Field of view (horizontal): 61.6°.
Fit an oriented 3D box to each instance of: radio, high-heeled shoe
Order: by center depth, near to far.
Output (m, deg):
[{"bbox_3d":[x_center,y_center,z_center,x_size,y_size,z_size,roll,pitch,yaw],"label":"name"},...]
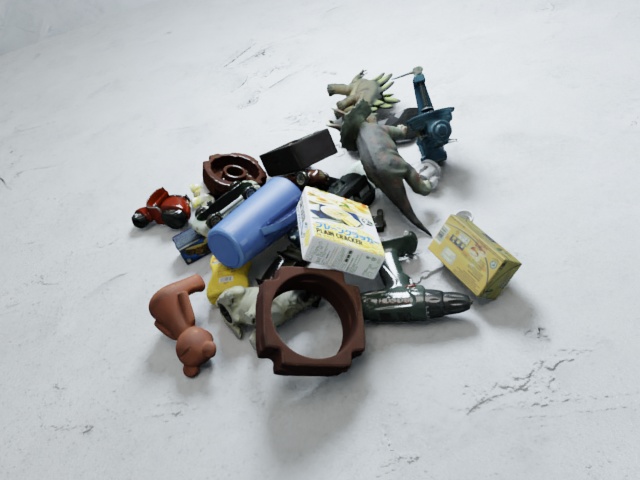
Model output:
[{"bbox_3d":[-0.060,-0.229,1.427,0.131,0.073,0.230,-29,15,-23],"label":"radio"},{"bbox_3d":[0.191,-0.310,1.531,0.249,0.086,0.145,-24,11,-31],"label":"high-heeled shoe"}]

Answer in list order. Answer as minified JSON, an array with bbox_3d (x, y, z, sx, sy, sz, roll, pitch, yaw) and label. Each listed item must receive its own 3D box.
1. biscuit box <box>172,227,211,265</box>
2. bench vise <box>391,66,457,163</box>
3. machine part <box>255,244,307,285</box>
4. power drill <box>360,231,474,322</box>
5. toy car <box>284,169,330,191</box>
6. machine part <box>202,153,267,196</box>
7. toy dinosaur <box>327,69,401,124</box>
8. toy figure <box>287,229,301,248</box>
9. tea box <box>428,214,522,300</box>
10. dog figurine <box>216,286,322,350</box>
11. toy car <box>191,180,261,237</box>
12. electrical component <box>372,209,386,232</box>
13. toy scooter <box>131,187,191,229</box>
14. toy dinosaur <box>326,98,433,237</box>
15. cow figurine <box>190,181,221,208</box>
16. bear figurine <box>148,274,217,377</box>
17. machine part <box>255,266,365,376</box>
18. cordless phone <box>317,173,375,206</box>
[{"bbox_3d":[-0.269,-0.018,1.373,0.203,0.059,0.063,-29,44,-11],"label":"biscuit box"},{"bbox_3d":[0.274,-0.315,1.364,0.129,0.240,0.223,-15,3,11],"label":"bench vise"},{"bbox_3d":[-0.086,0.067,1.252,0.084,0.039,0.139,28,58,30],"label":"machine part"},{"bbox_3d":[0.187,0.082,1.133,0.232,0.085,0.207,-12,52,10],"label":"power drill"},{"bbox_3d":[-0.064,-0.144,1.372,0.089,0.053,0.202,-8,-1,-42],"label":"toy car"},{"bbox_3d":[-0.236,-0.174,1.474,0.179,0.056,0.179,10,37,-8],"label":"machine part"},{"bbox_3d":[0.128,-0.432,1.609,0.199,0.104,0.472,-15,35,0],"label":"toy dinosaur"},{"bbox_3d":[-0.003,-0.005,1.281,0.155,0.064,0.057,-5,83,19],"label":"toy figure"},{"bbox_3d":[0.316,0.032,1.110,0.098,0.068,0.170,-59,44,22],"label":"tea box"},{"bbox_3d":[-0.111,0.126,1.172,0.190,0.121,0.173,-33,53,-32],"label":"dog figurine"},{"bbox_3d":[-0.234,-0.083,1.344,0.202,0.056,0.074,-41,42,-24],"label":"toy car"},{"bbox_3d":[0.127,-0.037,1.298,0.063,0.021,0.094,-5,45,11],"label":"electrical component"},{"bbox_3d":[-0.425,-0.094,1.487,0.184,0.075,0.135,-1,46,22],"label":"toy scooter"},{"bbox_3d":[0.146,-0.191,1.288,0.192,0.131,0.405,10,43,-38],"label":"toy dinosaur"},{"bbox_3d":[-0.298,-0.099,1.458,0.098,0.068,0.167,-15,45,-6],"label":"cow figurine"},{"bbox_3d":[-0.277,0.184,1.159,0.196,0.120,0.132,46,25,16],"label":"bear figurine"},{"bbox_3d":[-0.022,0.158,1.042,0.201,0.087,0.201,5,59,-17],"label":"machine part"},{"bbox_3d":[0.035,-0.116,1.377,0.184,0.088,0.146,20,56,45],"label":"cordless phone"}]
